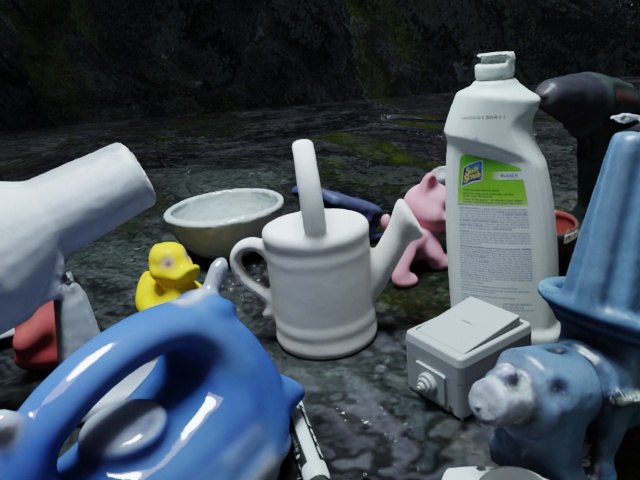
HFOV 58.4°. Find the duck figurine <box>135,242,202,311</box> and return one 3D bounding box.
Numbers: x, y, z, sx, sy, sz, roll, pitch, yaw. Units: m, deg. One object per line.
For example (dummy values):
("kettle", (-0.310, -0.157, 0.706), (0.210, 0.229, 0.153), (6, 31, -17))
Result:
("duck figurine", (-0.166, 0.043, 0.632), (0.104, 0.086, 0.078), (10, 25, 38))

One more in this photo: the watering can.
("watering can", (0.005, 0.001, 0.537), (0.173, 0.194, 0.100), (-13, 21, -19))

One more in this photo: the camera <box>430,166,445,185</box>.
("camera", (0.217, -0.064, 0.794), (0.143, 0.101, 0.137), (1, 21, 19))

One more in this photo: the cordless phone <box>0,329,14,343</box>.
("cordless phone", (-0.368, 0.020, 0.611), (0.148, 0.185, 0.094), (-15, 21, -22))

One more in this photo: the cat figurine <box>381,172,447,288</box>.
("cat figurine", (0.115, -0.021, 0.679), (0.128, 0.118, 0.067), (-22, 25, -37))

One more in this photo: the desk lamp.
("desk lamp", (-0.201, 0.037, 0.471), (0.204, 0.214, 0.117), (-17, 22, -27))

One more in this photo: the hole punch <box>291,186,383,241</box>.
("hole punch", (0.024, -0.040, 0.800), (0.101, 0.091, 0.108), (-21, 24, -35))

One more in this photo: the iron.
("iron", (-0.118, 0.116, 0.332), (0.118, 0.141, 0.259), (6, 23, 30))

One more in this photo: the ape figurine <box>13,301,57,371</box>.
("ape figurine", (-0.273, 0.079, 0.555), (0.076, 0.092, 0.078), (-3, 20, 8))

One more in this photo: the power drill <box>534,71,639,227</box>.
("power drill", (0.337, -0.108, 0.718), (0.230, 0.208, 0.075), (-23, 25, -38))

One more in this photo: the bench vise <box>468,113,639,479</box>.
("bench vise", (0.180, 0.040, 0.339), (0.121, 0.220, 0.208), (10, 25, 38))

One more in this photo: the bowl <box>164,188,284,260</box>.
("bowl", (-0.129, -0.016, 0.804), (0.167, 0.075, 0.167), (-5, 20, 2))
